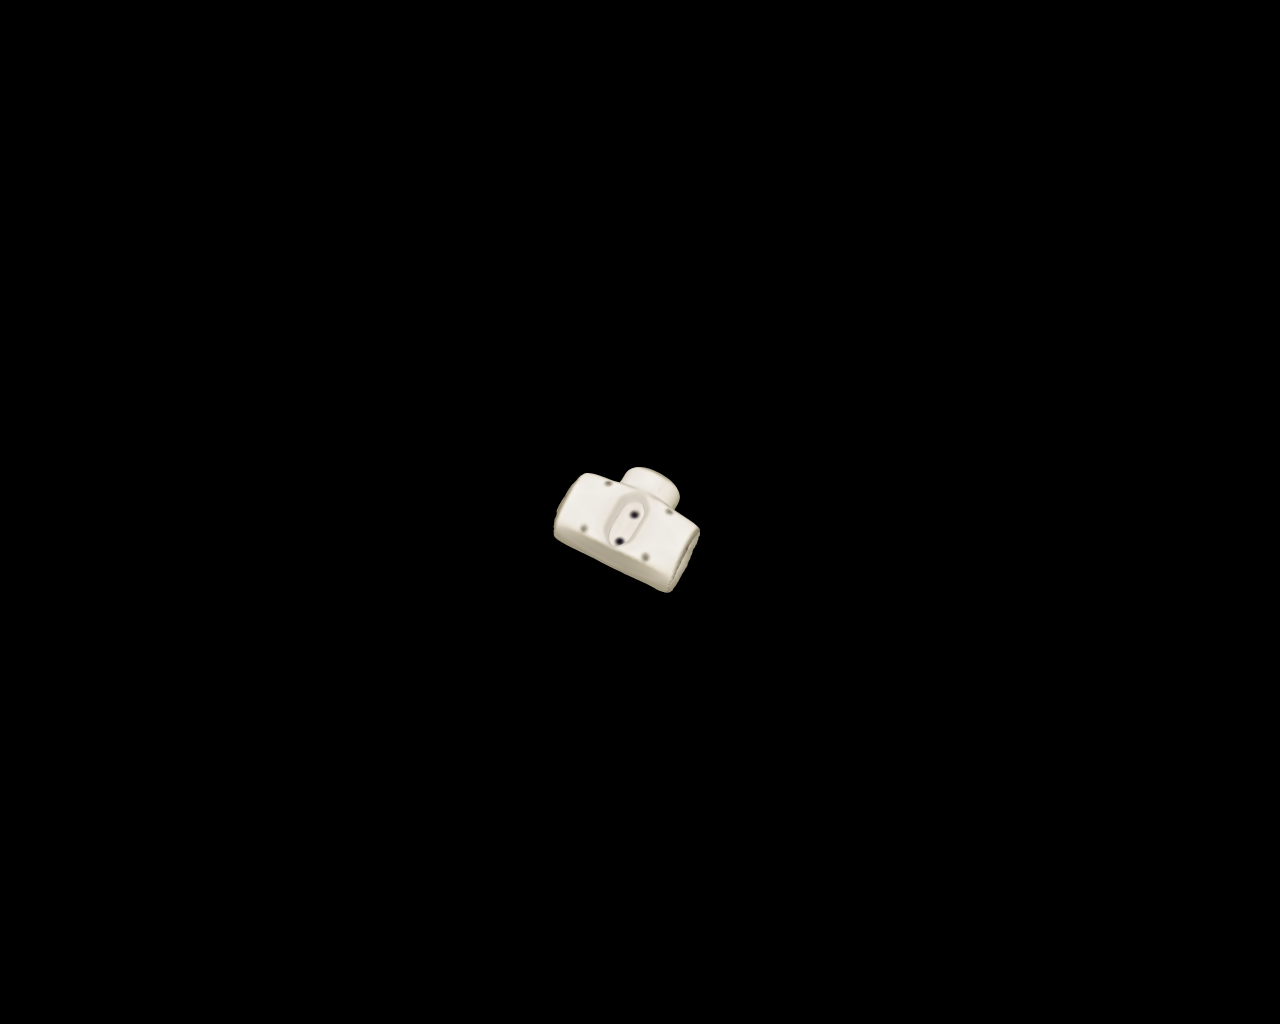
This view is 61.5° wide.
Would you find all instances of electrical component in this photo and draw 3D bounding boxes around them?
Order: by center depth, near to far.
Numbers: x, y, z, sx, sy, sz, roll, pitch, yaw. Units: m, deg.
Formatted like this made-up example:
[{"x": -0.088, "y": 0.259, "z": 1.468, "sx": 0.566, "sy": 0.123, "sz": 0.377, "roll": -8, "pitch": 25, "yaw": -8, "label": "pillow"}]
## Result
[{"x": 0.001, "y": -0.003, "z": 0.650, "sx": 0.077, "sy": 0.079, "sz": 0.043, "roll": 26, "pitch": -20, "yaw": 11, "label": "electrical component"}]
